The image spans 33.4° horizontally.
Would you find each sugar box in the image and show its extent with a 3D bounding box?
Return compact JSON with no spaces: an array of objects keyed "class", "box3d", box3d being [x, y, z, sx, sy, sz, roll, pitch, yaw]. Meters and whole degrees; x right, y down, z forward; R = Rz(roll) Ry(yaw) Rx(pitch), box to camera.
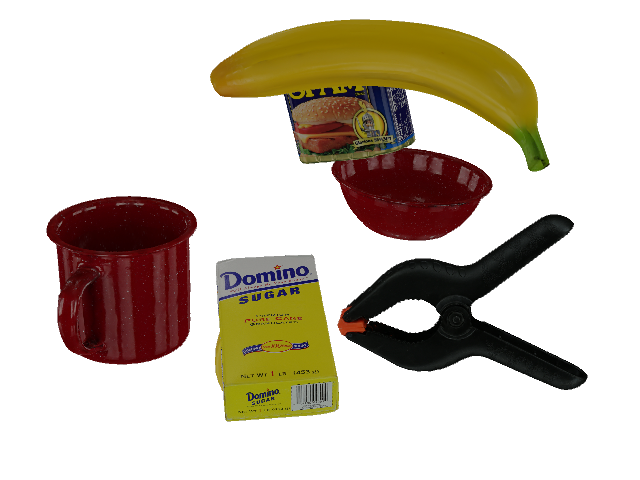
[{"class":"sugar box","box3d":[-0.041,0.078,0.917,0.093,0.048,0.176,-3,36,-7]}]

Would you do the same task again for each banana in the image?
[{"class":"banana","box3d":[0.038,-0.094,0.599,0.198,0.069,0.037,14,-32,15]}]

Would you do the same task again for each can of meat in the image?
[{"class":"can of meat","box3d":[0.020,-0.111,0.854,0.102,0.084,0.057,-2,21,32]}]

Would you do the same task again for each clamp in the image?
[{"class":"clamp","box3d":[0.101,0.058,0.733,0.171,0.120,0.039,-14,3,13]}]

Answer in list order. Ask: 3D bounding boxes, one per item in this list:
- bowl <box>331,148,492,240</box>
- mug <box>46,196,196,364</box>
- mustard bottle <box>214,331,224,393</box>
[{"class":"bowl","box3d":[0.090,-0.043,1.078,0.162,0.055,0.162,4,23,-2]},{"class":"mug","box3d":[-0.128,0.031,0.672,0.093,0.081,0.117,8,25,15]},{"class":"mustard bottle","box3d":[-0.082,0.082,1.155,0.058,0.096,0.191,-1,28,-3]}]
